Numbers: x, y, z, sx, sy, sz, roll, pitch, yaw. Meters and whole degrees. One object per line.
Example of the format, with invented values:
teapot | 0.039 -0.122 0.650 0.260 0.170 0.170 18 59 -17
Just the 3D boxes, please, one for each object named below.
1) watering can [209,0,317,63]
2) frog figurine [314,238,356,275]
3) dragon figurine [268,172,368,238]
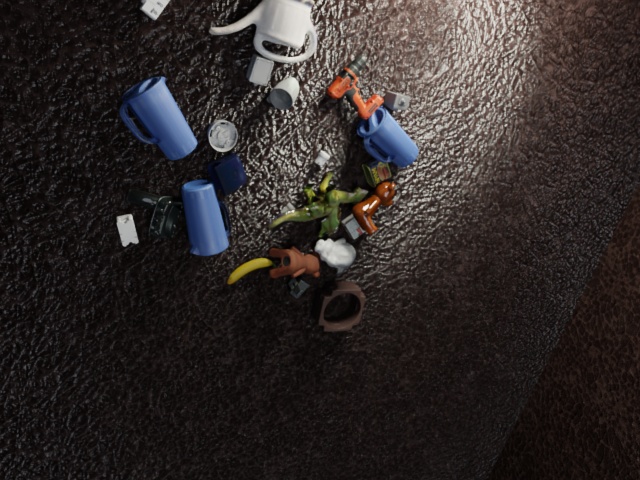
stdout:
watering can | -0.155 -0.683 1.602 0.347 0.105 0.222 9 107 -28
frog figurine | 0.062 0.044 2.028 0.157 0.122 0.140 48 56 -24
dragon figurine | 0.006 -0.098 1.938 0.413 0.124 0.237 -35 132 -13
